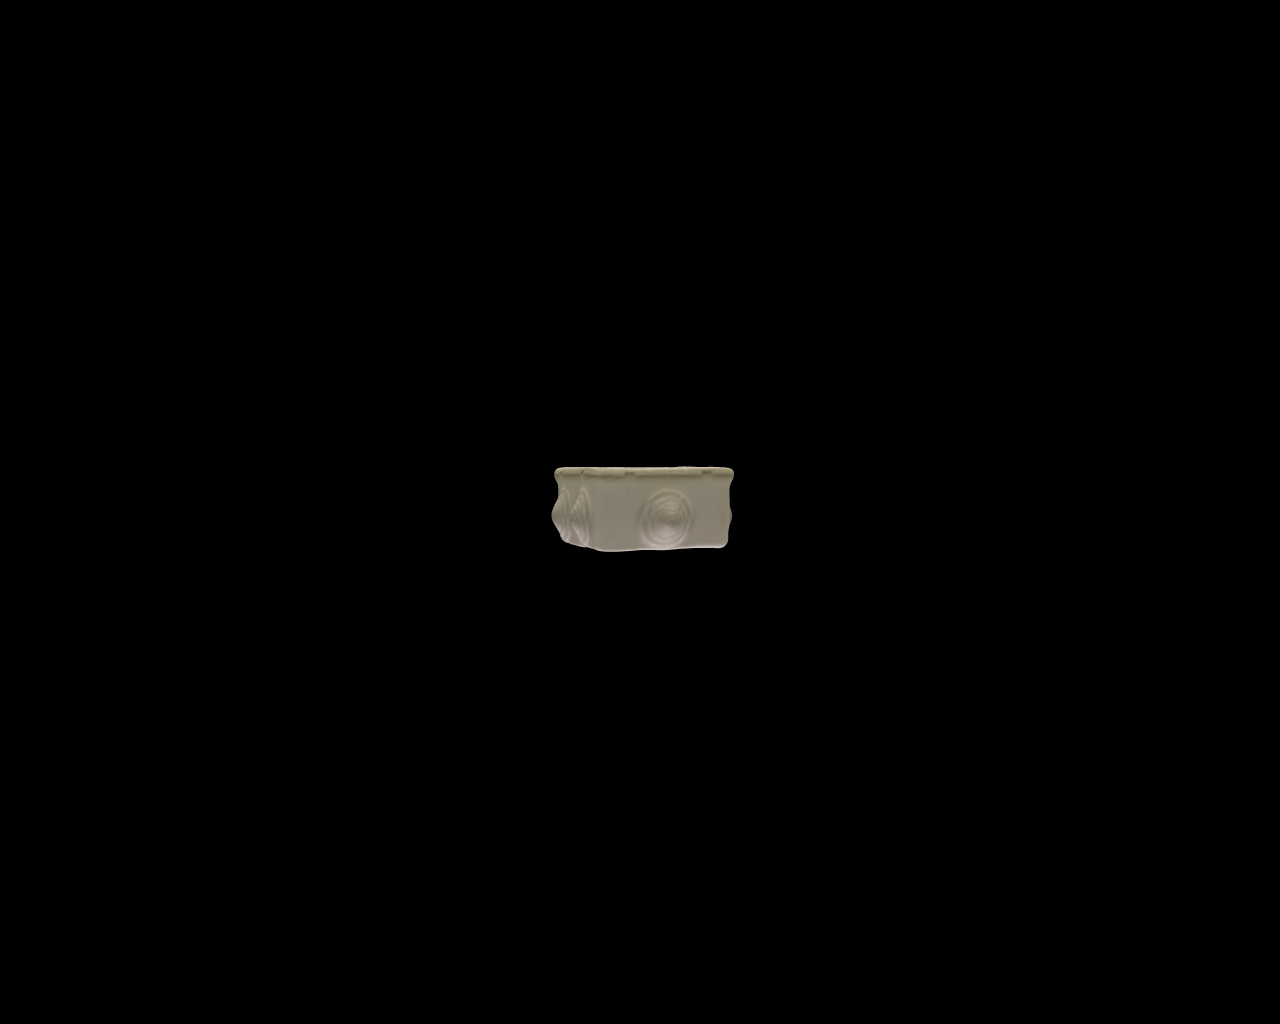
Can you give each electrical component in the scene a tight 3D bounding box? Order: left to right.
[{"bbox_3d":[0.001,-0.003,0.650,0.100,0.048,0.099,-1,3,-19],"label":"electrical component"}]
